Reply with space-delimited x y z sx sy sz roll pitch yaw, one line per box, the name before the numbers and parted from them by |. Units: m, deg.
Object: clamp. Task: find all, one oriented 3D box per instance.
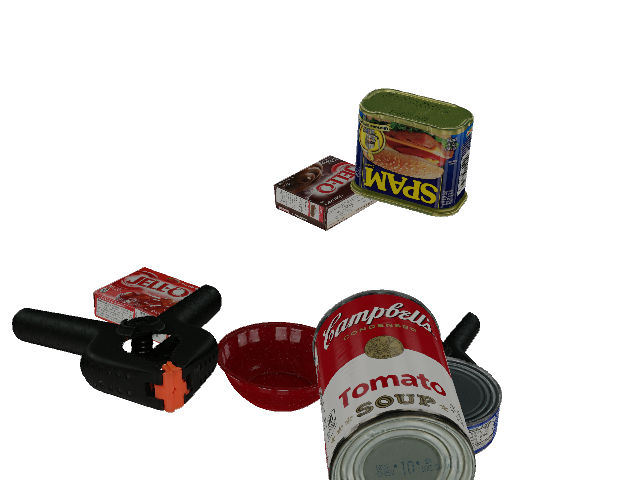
clamp | -0.121 0.072 0.772 0.164 0.036 0.210 -10 15 -26
clamp | 0.123 0.117 1.070 0.120 0.039 0.171 -10 29 -10

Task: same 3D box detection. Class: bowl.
bowl | -0.048 0.160 1.298 0.162 0.055 0.162 3 24 -1

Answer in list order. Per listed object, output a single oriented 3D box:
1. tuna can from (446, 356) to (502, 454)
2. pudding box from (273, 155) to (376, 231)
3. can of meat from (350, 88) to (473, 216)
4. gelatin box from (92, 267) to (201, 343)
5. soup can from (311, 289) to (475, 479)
tuna can | 0.090 0.123 0.791 0.086 0.034 0.086 1 29 -1
pudding box | 0.011 -0.062 1.351 0.090 0.039 0.113 24 41 35
can of meat | 0.080 -0.078 0.928 0.102 0.084 0.057 17 35 21
gelatin box | -0.156 0.059 0.999 0.089 0.030 0.073 18 27 27
soup can | 0.033 0.079 0.516 0.068 0.068 0.102 0 29 -5
